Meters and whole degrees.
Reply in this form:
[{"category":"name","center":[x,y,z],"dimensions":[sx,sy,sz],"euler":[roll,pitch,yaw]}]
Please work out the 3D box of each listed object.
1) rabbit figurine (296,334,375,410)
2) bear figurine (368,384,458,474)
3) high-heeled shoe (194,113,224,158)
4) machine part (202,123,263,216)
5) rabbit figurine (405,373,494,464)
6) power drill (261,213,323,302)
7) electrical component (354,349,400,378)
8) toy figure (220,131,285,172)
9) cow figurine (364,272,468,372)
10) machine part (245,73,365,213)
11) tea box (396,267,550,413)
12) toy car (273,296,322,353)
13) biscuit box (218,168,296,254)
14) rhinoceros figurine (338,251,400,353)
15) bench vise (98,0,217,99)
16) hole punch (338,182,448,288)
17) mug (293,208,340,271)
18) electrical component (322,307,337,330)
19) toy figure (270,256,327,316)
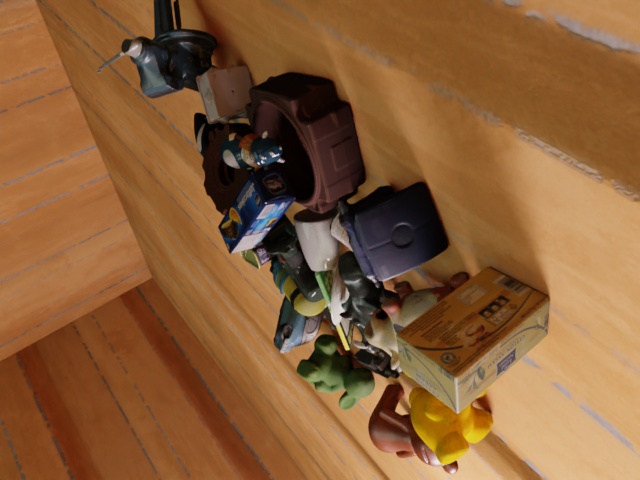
[{"category":"rabbit figurine","center":[0.052,0.325,1.244],"dimensions":[0.170,0.121,0.158],"euler":[15,137,38]},{"category":"bear figurine","center":[0.191,0.366,1.047],"dimensions":[0.196,0.132,0.120],"euler":[-15,107,47]},{"category":"high-heeled shoe","center":[-0.195,-0.221,1.126],"dimensions":[0.249,0.086,0.145],"euler":[48,149,17]},{"category":"machine part","center":[-0.163,-0.132,1.021],"dimensions":[0.180,0.056,0.179],"euler":[8,101,48]},{"category":"rabbit figurine","center":[0.214,0.237,0.854],"dimensions":[0.162,0.122,0.173],"euler":[53,144,36]},{"category":"power drill","center":[-0.072,0.013,1.098],"dimensions":[0.232,0.086,0.207],"euler":[53,171,32]},{"category":"electrical component","center":[0.115,0.246,1.111],"dimensions":[0.078,0.045,0.102],"euler":[35,166,-19]},{"category":"toy figure","center":[-0.112,-0.141,0.871],"dimensions":[0.064,0.057,0.155],"euler":[27,174,-34]},{"category":"cow figurine","center":[0.149,0.128,0.804],"dimensions":[0.195,0.085,0.127],"euler":[-16,108,42]},{"category":"machine part","center":[-0.029,-0.155,0.862],"dimensions":[0.202,0.087,0.200],"euler":[31,145,49]},{"category":"tea box","center":[0.187,0.115,0.652],"dimensions":[0.098,0.170,0.068],"euler":[34,146,47]},{"category":"toy car","center":[-0.048,0.191,1.277],"dimensions":[0.103,0.162,0.109],"euler":[14,144,-7]},{"category":"biscuit box","center":[-0.113,-0.047,0.923],"dimensions":[0.202,0.059,0.063],"euler":[-45,66,53]},{"category":"rhinoceros figurine","center":[0.081,0.109,0.923],"dimensions":[0.112,0.073,0.190],"euler":[-4,115,29]},{"category":"bench vise","center":[-0.278,-0.377,0.988],"dimensions":[0.129,0.223,0.240],"euler":[-7,87,41]},{"category":"hole punch","center":[0.104,-0.012,0.745],"dimensions":[0.092,0.116,0.142],"euler":[3,121,53]},{"category":"mug","center":[-0.002,-0.003,0.984],"dimensions":[0.110,0.081,0.107],"euler":[-98,1,-70]},{"category":"electrical component","center":[0.028,0.166,1.209],"dimensions":[0.063,0.021,0.094],"euler":[50,155,21]},{"category":"toy figure","center":[-0.051,0.102,1.204],"dimensions":[0.180,0.089,0.082],"euler":[37,156,36]}]
